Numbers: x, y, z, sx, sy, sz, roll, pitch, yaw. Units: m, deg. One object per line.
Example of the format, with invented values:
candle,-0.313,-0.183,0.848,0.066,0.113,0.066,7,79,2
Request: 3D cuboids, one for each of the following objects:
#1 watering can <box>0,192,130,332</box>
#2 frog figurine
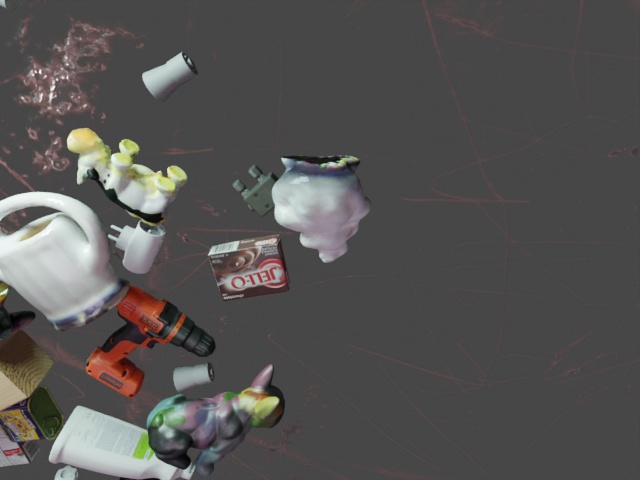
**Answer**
watering can,-0.446,0.043,0.801,0.345,0.106,0.221,-17,116,25
frog figurine,0.002,-0.037,0.734,0.138,0.124,0.157,-6,106,-17
